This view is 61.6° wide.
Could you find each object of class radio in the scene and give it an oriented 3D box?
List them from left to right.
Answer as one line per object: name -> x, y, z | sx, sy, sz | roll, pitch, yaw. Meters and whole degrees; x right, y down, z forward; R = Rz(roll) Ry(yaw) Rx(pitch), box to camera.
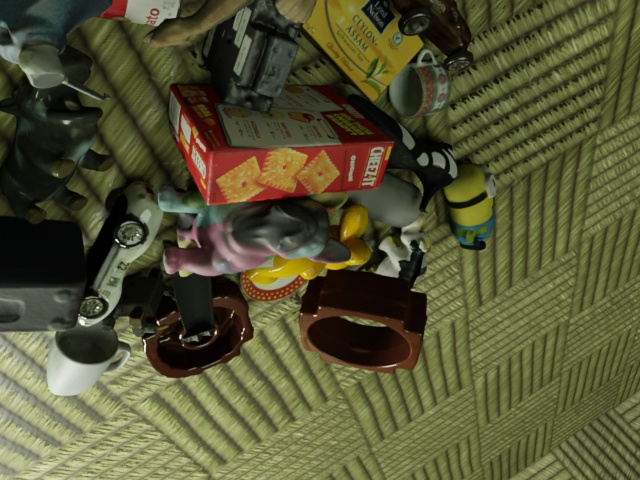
radio -> -0.372, 0.033, 0.566 | 0.229, 0.131, 0.073 | 4, 122, -35

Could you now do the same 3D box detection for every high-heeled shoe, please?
high-heeled shoe -> 0.129, -0.151, 0.776 | 0.248, 0.086, 0.145 | 49, 54, -38

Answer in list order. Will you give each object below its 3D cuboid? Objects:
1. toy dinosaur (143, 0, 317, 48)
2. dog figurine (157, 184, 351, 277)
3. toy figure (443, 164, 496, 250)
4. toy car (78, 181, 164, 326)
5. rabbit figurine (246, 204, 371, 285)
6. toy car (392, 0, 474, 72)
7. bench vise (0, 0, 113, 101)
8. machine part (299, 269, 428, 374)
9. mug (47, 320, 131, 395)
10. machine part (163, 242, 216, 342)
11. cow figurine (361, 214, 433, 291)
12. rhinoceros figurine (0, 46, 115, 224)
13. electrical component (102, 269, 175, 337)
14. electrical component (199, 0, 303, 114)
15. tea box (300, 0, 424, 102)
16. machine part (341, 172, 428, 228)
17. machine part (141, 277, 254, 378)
toy dinosaur -> 0.014, -0.338, 0.453 | 0.471, 0.199, 0.105 | -43, 136, 6
dog figurine -> -0.074, -0.012, 0.652 | 0.219, 0.191, 0.108 | -1, 87, 0
toy figure -> 0.263, -0.053, 0.944 | 0.089, 0.082, 0.179 | -27, 138, -14
toy car -> -0.258, 0.019, 0.669 | 0.056, 0.074, 0.201 | 17, 115, -40
rabbit figurine -> -0.002, -0.002, 0.766 | 0.162, 0.122, 0.173 | -16, 160, 34
toy car -> 0.134, -0.268, 0.636 | 0.053, 0.089, 0.202 | -17, 168, 31
bench vise -> -0.290, -0.193, 0.400 | 0.241, 0.129, 0.223 | -23, 98, -4
machine part -> 0.072, 0.136, 0.897 | 0.201, 0.087, 0.201 | 9, 145, 9
mug -> -0.330, 0.168, 0.753 | 0.109, 0.081, 0.107 | 7, 133, -45
machine part -> -0.172, 0.069, 0.737 | 0.084, 0.139, 0.039 | -2, 169, -29
cow figurine -> 0.143, 0.036, 0.918 | 0.167, 0.098, 0.068 | -55, 162, 20
rhinoceros figurine -> -0.270, -0.104, 0.542 | 0.190, 0.112, 0.073 | -50, 169, 34
electrical component -> -0.241, 0.086, 0.727 | 0.078, 0.102, 0.045 | -7, 129, 3
electrical component -> -0.072, -0.202, 0.561 | 0.058, 0.134, 0.114 | 4, 125, -34
tea box -> 0.035, -0.256, 0.632 | 0.098, 0.068, 0.169 | -48, 135, 11
machine part -> 0.075, -0.072, 0.808 | 0.243, 0.079, 0.079 | 15, 117, -41
machine part -> -0.189, 0.134, 0.826 | 0.179, 0.056, 0.179 | -17, 134, -19
